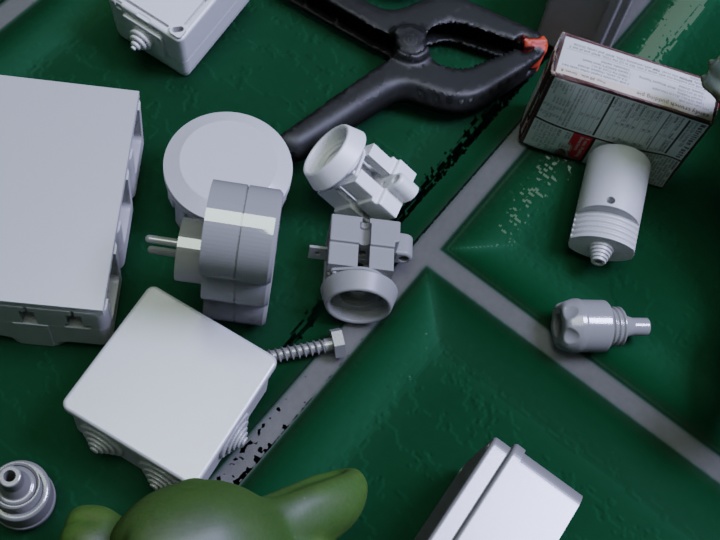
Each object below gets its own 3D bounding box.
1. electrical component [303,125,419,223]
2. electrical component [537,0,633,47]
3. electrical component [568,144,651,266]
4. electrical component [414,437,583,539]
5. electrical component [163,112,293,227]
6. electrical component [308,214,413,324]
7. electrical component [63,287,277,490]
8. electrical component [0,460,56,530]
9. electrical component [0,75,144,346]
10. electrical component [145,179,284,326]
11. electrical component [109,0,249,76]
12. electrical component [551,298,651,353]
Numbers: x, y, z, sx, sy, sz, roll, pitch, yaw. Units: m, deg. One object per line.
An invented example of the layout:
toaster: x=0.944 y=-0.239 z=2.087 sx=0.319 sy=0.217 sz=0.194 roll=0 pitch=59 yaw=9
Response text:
electrical component: x=-0.003 y=-0.060 z=0.693 sx=0.055 sy=0.066 sz=0.048 roll=40 pitch=60 yaw=-26
electrical component: x=0.179 y=-0.225 z=0.777 sx=0.056 sy=0.108 sz=0.108 roll=24 pitch=64 yaw=7
electrical component: x=0.167 y=-0.039 z=0.722 sx=0.043 sy=0.043 sz=0.081 roll=18 pitch=63 yaw=0
electrical component: x=0.062 y=0.157 z=0.594 sx=0.057 sy=0.078 sz=0.113 roll=36 pitch=65 yaw=6
electrical component: x=-0.085 y=-0.056 z=0.688 sx=0.080 sy=0.051 sz=0.080 roll=3 pitch=64 yaw=-7
electrical component: x=0.000 y=0.000 z=0.678 sx=0.066 sy=0.048 sz=0.055 roll=7 pitch=56 yaw=-5
electrical component: x=-0.109 y=0.073 z=0.624 sx=0.100 sy=0.048 sz=0.099 roll=30 pitch=64 yaw=6
electrical component: x=-0.185 y=0.119 z=0.583 sx=0.035 sy=0.061 sz=0.035 roll=3 pitch=64 yaw=-7
electrical component: x=-0.188 y=-0.035 z=0.656 sx=0.089 sy=0.061 sz=0.150 roll=6 pitch=64 yaw=-6
electrical component: x=-0.086 y=-0.009 z=0.617 sx=0.074 sy=0.138 sz=0.052 roll=8 pitch=71 yaw=-4
electrical component: x=-0.126 y=-0.182 z=0.741 sx=0.062 sy=0.061 sz=0.096 roll=33 pitch=73 yaw=7
electrical component: x=0.156 y=0.036 z=0.690 sx=0.061 sy=0.035 sz=0.035 roll=1 pitch=64 yaw=-11
